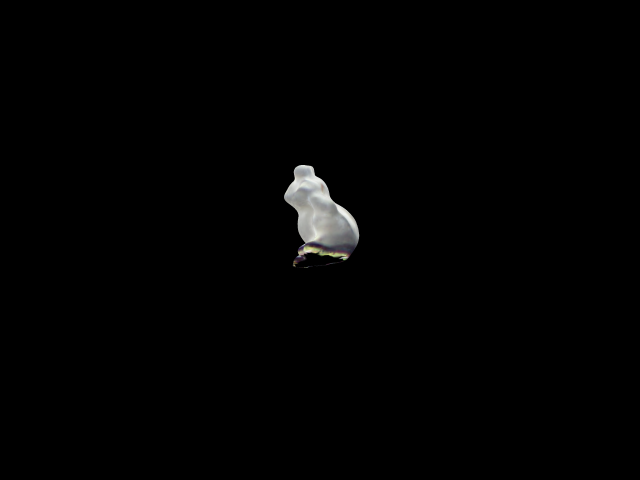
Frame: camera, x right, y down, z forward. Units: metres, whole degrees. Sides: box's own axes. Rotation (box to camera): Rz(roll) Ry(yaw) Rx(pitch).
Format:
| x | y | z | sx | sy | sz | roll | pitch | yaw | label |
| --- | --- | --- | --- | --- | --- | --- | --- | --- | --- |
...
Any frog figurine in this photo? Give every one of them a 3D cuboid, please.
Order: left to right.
| x | y | z | sx | sy | sz | roll | pitch | yaw | label |
| --- | --- | --- | --- | --- | --- | --- | --- | --- | --- |
| 0.003 | -0.043 | 0.850 | 0.122 | 0.162 | 0.135 | -2 | -18 | 7 | frog figurine |
